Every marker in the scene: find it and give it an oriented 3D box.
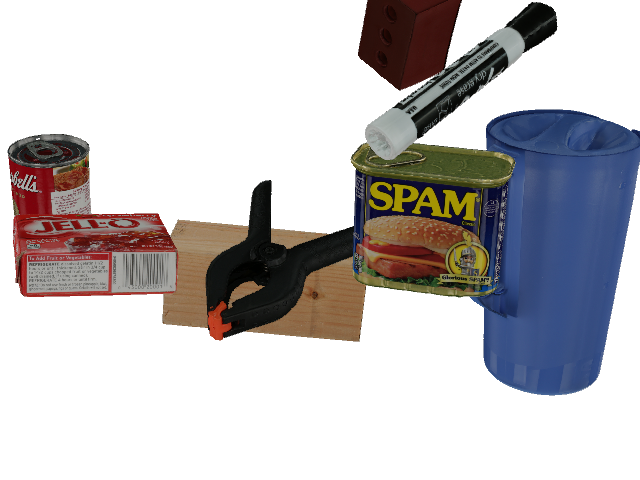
[{"bbox_3d":[0.069,-0.077,0.497,0.121,0.020,0.020,-39,18,-24],"label":"marker"}]

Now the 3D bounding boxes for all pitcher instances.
[{"bbox_3d":[0.198,0.013,0.950,0.149,0.243,0.145,5,23,10],"label":"pitcher"}]

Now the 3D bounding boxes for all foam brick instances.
[{"bbox_3d":[0.068,-0.166,0.821,0.051,0.078,0.053,-30,59,-29],"label":"foam brick"}]

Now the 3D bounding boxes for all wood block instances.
[{"bbox_3d":[-0.057,0.042,1.130,0.206,0.091,0.090,6,19,0],"label":"wood block"}]

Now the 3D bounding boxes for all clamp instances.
[{"bbox_3d":[-0.046,0.012,0.881,0.120,0.039,0.171,26,47,32],"label":"clamp"}]

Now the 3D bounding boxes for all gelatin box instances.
[{"bbox_3d":[-0.133,0.006,0.622,0.089,0.030,0.073,0,18,-17],"label":"gelatin box"}]

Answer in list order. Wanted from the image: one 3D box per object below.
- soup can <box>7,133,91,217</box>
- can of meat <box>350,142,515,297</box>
[{"bbox_3d":[-0.232,-0.033,0.926,0.068,0.102,0.068,2,27,-1],"label":"soup can"},{"bbox_3d":[0.070,-0.014,0.692,0.102,0.084,0.057,7,24,14],"label":"can of meat"}]
